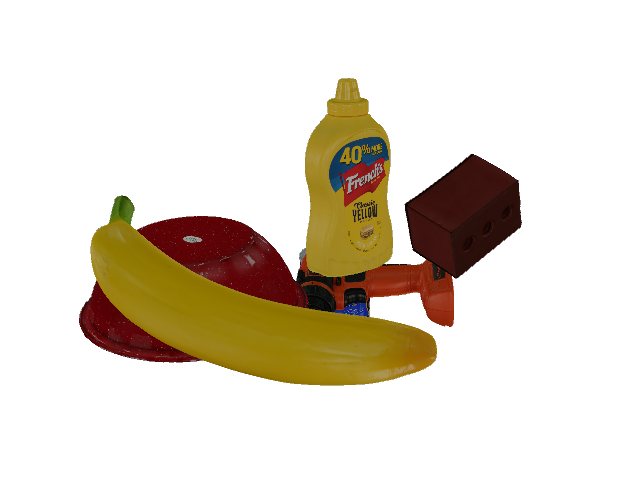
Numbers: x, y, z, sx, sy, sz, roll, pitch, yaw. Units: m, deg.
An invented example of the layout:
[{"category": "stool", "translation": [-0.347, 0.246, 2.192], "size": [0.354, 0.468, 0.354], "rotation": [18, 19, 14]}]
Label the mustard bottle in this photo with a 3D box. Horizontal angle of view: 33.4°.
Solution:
[{"category": "mustard bottle", "translation": [0.028, -0.065, 1.064], "size": [0.096, 0.192, 0.058], "rotation": [-14, 21, -36]}]

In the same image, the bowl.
[{"category": "bowl", "translation": [-0.089, 0.024, 0.746], "size": [0.162, 0.055, 0.162], "rotation": [-2, 22, 0]}]

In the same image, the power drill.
[{"category": "power drill", "translation": [0.060, 0.064, 1.241], "size": [0.187, 0.057, 0.184], "rotation": [1, 28, 4]}]

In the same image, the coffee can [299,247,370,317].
[{"category": "coffee can", "translation": [0.021, 0.085, 1.526], "size": [0.103, 0.140, 0.103], "rotation": [0, 21, 0]}]

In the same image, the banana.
[{"category": "banana", "translation": [-0.043, 0.031, 0.519], "size": [0.198, 0.069, 0.037], "rotation": [25, -33, 21]}]

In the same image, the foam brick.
[{"category": "foam brick", "translation": [0.112, -0.019, 0.833], "size": [0.078, 0.053, 0.051], "rotation": [-37, 47, -22]}]
